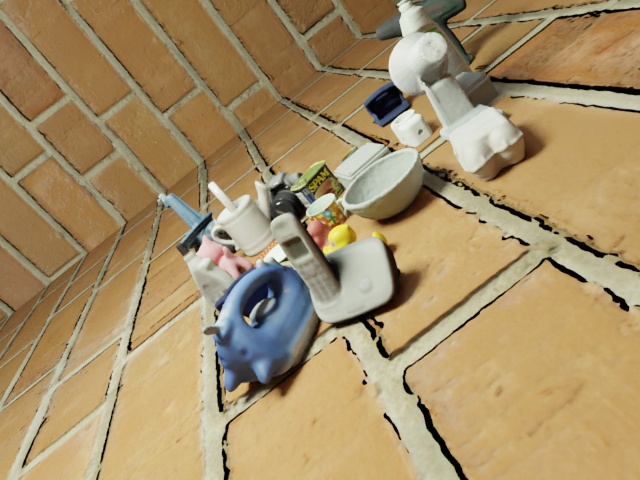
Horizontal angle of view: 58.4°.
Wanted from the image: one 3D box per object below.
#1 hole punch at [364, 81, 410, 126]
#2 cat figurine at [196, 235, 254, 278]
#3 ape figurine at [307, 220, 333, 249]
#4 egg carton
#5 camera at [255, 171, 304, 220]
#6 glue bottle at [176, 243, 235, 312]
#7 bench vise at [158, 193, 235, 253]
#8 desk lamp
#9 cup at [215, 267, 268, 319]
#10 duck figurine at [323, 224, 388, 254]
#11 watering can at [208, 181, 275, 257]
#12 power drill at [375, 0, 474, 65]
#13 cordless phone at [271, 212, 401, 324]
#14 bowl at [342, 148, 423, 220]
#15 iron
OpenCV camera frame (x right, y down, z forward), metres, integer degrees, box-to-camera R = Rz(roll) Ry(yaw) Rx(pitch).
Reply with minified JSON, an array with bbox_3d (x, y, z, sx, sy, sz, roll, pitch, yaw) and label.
[{"bbox_3d":[0.169,-0.368,1.526,0.108,0.091,0.101,-35,21,9],"label":"hole punch"},{"bbox_3d":[-0.230,0.039,1.315,0.127,0.118,0.067,-7,38,54],"label":"cat figurine"},{"bbox_3d":[0.009,0.004,1.031,0.076,0.092,0.077,-38,21,1],"label":"ape figurine"},{"bbox_3d":[0.278,-0.162,0.961,0.107,0.069,0.150,-33,22,15],"label":"egg carton"},{"bbox_3d":[-0.097,-0.094,1.392,0.143,0.101,0.137,-30,23,22],"label":"camera"},{"bbox_3d":[-0.234,0.071,1.178,0.078,0.173,0.037,-28,24,27],"label":"glue bottle"},{"bbox_3d":[-0.312,-0.051,1.489,0.206,0.220,0.121,-21,28,39],"label":"bench vise"},{"bbox_3d":[0.238,-0.309,1.123,0.118,0.214,0.203,-38,21,2],"label":"desk lamp"},{"bbox_3d":[-0.117,0.115,1.007,0.117,0.095,0.091,-32,22,17],"label":"cup"},{"bbox_3d":[0.055,0.010,0.952,0.104,0.086,0.077,-32,22,18],"label":"duck figurine"},{"bbox_3d":[-0.188,-0.068,1.357,0.173,0.194,0.100,-47,23,-21],"label":"watering can"},{"bbox_3d":[0.287,-0.516,1.469,0.229,0.209,0.075,-32,22,17],"label":"power drill"},{"bbox_3d":[0.021,0.025,0.838,0.147,0.185,0.094,-26,25,29],"label":"cordless phone"},{"bbox_3d":[0.127,-0.090,1.053,0.167,0.075,0.167,-33,22,15],"label":"bowl"},{"bbox_3d":[-0.086,0.107,0.908,0.118,0.142,0.258,-22,27,36],"label":"iron"}]
